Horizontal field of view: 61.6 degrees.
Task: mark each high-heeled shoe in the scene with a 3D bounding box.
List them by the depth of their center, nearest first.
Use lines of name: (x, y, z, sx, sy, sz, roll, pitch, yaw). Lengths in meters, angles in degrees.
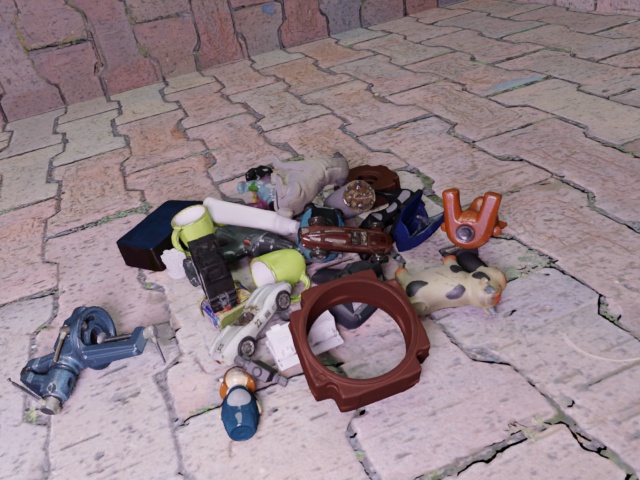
high-heeled shoe: (0.168, -0.030, 1.246, 0.145, 0.086, 0.249, 20, 53, -7)

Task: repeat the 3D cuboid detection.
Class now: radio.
radio: (-0.394, -0.017, 1.363, 0.131, 0.073, 0.229, 5, 34, 24)

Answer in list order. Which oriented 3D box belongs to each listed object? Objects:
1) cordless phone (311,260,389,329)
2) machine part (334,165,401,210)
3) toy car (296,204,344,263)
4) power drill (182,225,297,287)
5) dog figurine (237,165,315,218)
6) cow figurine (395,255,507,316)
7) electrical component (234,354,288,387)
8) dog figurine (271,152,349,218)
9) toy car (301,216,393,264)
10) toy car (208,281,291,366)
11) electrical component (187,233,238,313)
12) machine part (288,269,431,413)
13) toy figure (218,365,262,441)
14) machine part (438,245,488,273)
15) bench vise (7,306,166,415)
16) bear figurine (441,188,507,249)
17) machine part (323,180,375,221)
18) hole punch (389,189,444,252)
cordless phone: (0.032, 0.096, 1.073, 0.184, 0.088, 0.146, 6, 35, 43)
machine part: (0.123, -0.142, 1.417, 0.179, 0.055, 0.179, -7, 31, 4)
toy car: (-0.002, -0.004, 1.190, 0.109, 0.102, 0.162, 8, 39, -8)
power drill: (-0.190, 0.037, 1.211, 0.232, 0.085, 0.207, 19, 47, 40)
dog figurine: (-0.092, -0.121, 1.407, 0.219, 0.108, 0.191, 4, 32, 14)
cow figurine: (0.248, 0.091, 0.994, 0.195, 0.085, 0.127, -12, 33, 2)
electrical component: (-0.099, 0.221, 0.907, 0.094, 0.063, 0.021, 27, 84, 12)
dog figurine: (-0.014, -0.126, 1.269, 0.191, 0.121, 0.172, -3, 70, -9)
toy car: (0.059, -0.001, 1.102, 0.202, 0.053, 0.089, 6, 71, -22)
toy car: (-0.126, 0.149, 1.001, 0.074, 0.056, 0.202, -6, 38, 49)
electrical component: (-0.211, 0.056, 1.045, 0.058, 0.114, 0.134, -19, 39, -17)
machine part: (0.061, 0.159, 0.877, 0.201, 0.087, 0.201, -16, 59, -11)
toy figure: (-0.132, 0.256, 0.880, 0.064, 0.057, 0.155, 22, 22, -24)
machine part: (0.307, 0.044, 1.094, 0.084, 0.039, 0.139, -13, 29, -20)
bench vise: (-0.415, 0.205, 0.982, 0.241, 0.128, 0.224, -12, 31, 11)
bear figurine: (0.329, -0.054, 1.122, 0.120, 0.131, 0.196, 9, 20, 27)
machine part: (0.064, -0.088, 1.261, 0.079, 0.079, 0.243, -22, 2, -17)
hole punch: (0.215, -0.031, 1.175, 0.092, 0.115, 0.142, 32, 46, 16)
